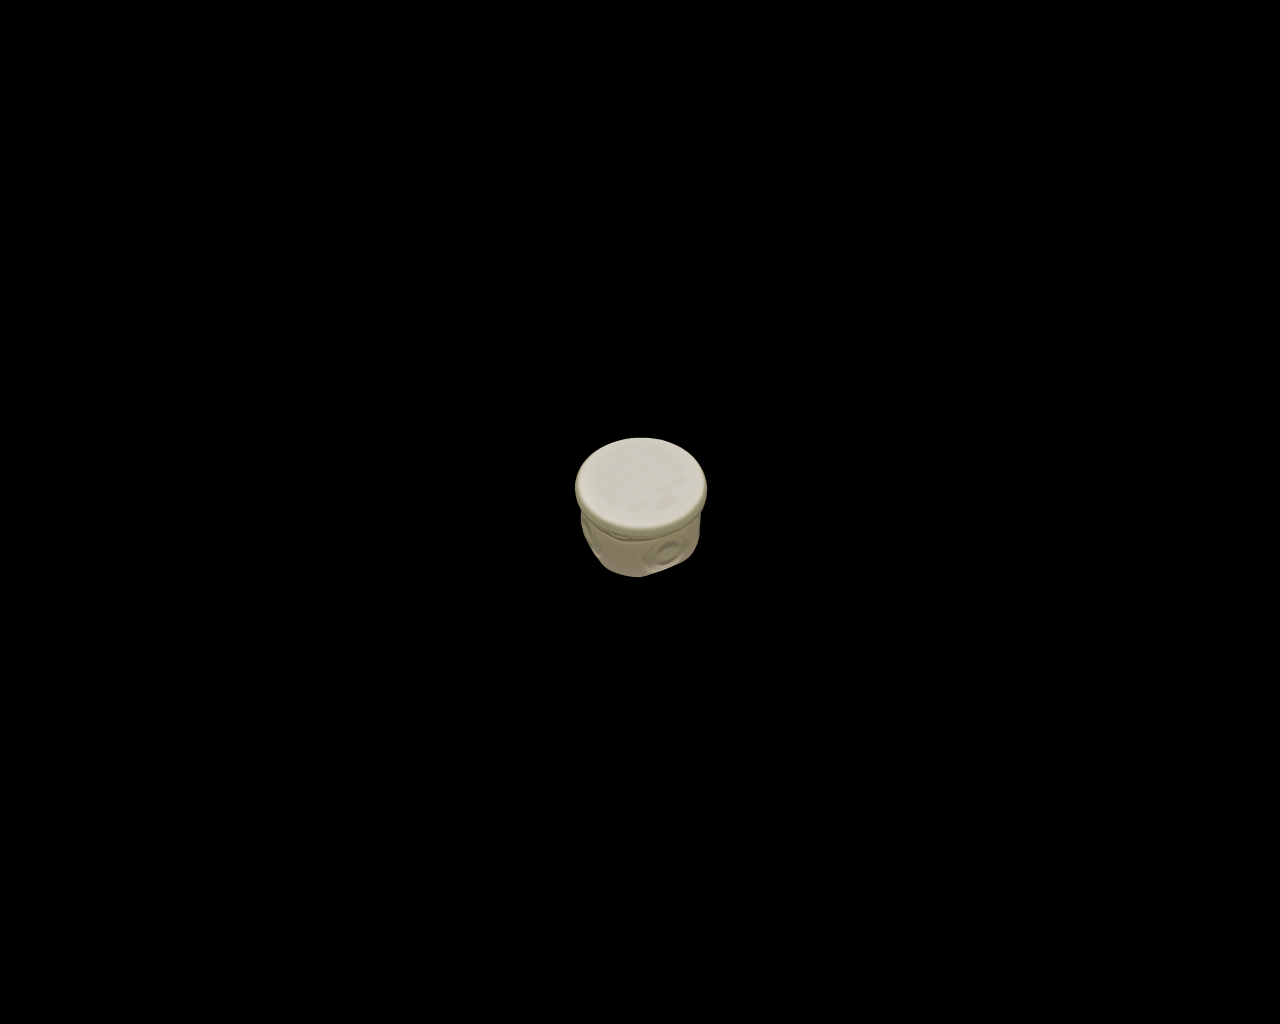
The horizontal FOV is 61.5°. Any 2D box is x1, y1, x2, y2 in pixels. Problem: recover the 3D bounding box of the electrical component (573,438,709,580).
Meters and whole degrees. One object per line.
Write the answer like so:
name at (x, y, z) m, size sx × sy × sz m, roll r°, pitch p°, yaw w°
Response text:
electrical component at (0.001, -0.003, 0.650) m, size 0.080 × 0.080 × 0.050 m, roll 0°, pitch -43°, yaw 0°
